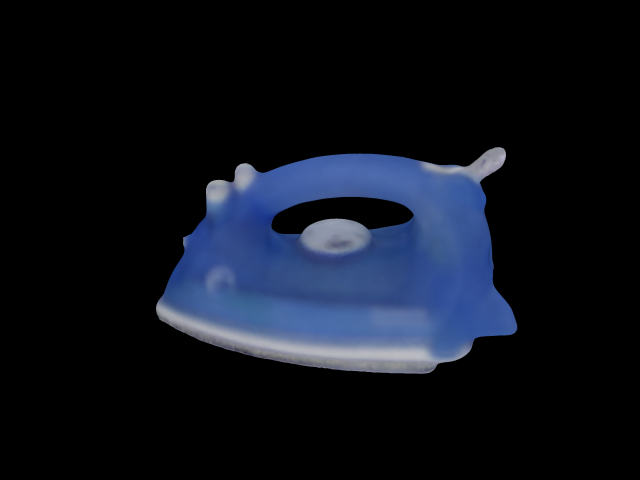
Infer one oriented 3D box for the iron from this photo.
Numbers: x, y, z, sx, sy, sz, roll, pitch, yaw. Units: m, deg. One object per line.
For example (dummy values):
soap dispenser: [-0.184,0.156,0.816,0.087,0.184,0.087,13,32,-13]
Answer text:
iron: [0.004,0.001,0.400,0.258,0.141,0.118,1,28,2]
